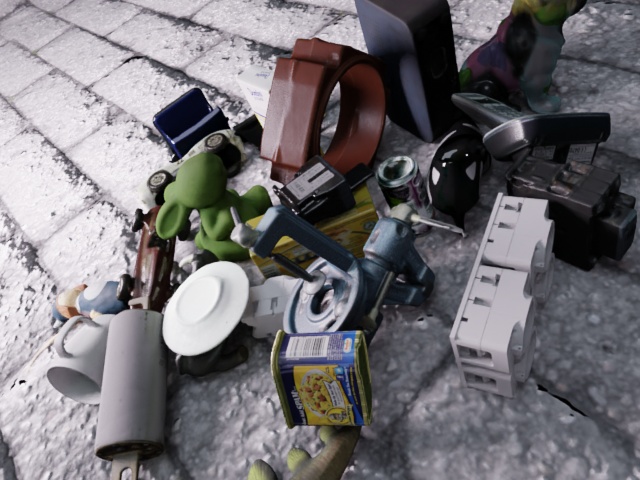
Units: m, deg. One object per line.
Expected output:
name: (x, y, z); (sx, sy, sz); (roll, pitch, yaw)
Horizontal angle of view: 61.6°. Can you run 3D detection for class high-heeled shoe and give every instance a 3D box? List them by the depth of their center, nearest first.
high-heeled shoe: (0.178, -0.120, 0.707); (0.086, 0.145, 0.249); (-5, 50, 19)

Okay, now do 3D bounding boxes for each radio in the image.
radio: (0.137, -0.260, 0.793); (0.073, 0.229, 0.131); (-37, 49, -7)

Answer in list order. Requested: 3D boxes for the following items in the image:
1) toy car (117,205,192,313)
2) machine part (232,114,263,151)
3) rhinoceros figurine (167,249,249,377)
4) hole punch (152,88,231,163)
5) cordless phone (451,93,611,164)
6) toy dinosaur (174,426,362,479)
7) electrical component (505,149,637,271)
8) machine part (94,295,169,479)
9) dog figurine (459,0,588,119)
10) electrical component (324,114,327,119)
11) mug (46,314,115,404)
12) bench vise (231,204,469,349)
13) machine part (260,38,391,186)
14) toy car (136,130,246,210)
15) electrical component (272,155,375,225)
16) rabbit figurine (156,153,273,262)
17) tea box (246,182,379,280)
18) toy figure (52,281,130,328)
toy car: (-0.245, 0.023, 0.804); (0.089, 0.053, 0.202); (16, 41, -21)
machine part: (-0.107, -0.192, 0.974); (0.084, 0.039, 0.139); (-27, 43, -9)
rhinoceros figurine: (-0.149, 0.093, 0.718); (0.112, 0.073, 0.190); (-22, 46, 19)
hole punch: (-0.219, -0.191, 0.967); (0.142, 0.115, 0.092); (-42, 54, -10)
cordless phone: (0.272, -0.158, 0.724); (0.147, 0.088, 0.184); (-7, 35, -20)
toy dinosaur: (-0.090, 0.305, 0.475); (0.471, 0.104, 0.199); (-35, 40, -24)
electrical component: (0.281, -0.031, 0.603); (0.058, 0.114, 0.134); (-46, 47, -16)
machine part: (-0.225, 0.174, 0.656); (0.079, 0.079, 0.243); (-16, 52, 10)
dog figurine: (0.275, -0.290, 0.767); (0.192, 0.219, 0.108); (-5, 45, 19)
electrical component: (-0.034, -0.220, 0.964); (0.078, 0.045, 0.102); (-47, 39, 19)
mug: (-0.305, 0.144, 0.717); (0.081, 0.109, 0.107); (-10, 34, 22)
bench vise: (0.016, 0.029, 0.588); (0.223, 0.240, 0.129); (-55, 30, 2)
machine part: (0.016, -0.169, 0.762); (0.087, 0.201, 0.201); (19, 105, 30)
toy car: (-0.217, -0.115, 0.926); (0.202, 0.073, 0.056); (-37, 47, -11)
electrical component: (0.010, -0.066, 0.665); (0.119, 0.047, 0.075); (-34, 47, -5)
rabbit figurine: (-0.157, -0.057, 0.780); (0.159, 0.170, 0.121); (-10, 47, 15)
tea box: (-0.001, -0.002, 0.714); (0.170, 0.098, 0.068); (-20, 46, 4)
toy figure: (-0.347, 0.093, 0.812); (0.155, 0.057, 0.064); (-9, 9, 19)
